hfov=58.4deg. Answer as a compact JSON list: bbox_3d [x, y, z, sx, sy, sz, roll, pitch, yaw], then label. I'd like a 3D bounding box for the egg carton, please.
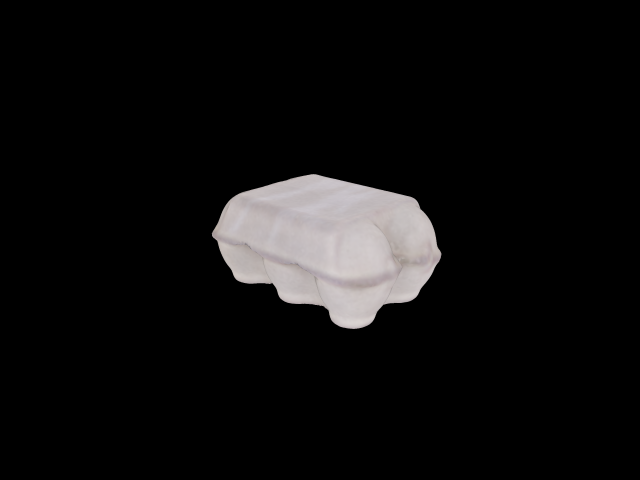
[{"bbox_3d":[0.004,0.001,0.400,0.149,0.069,0.107,17,27,38],"label":"egg carton"}]
